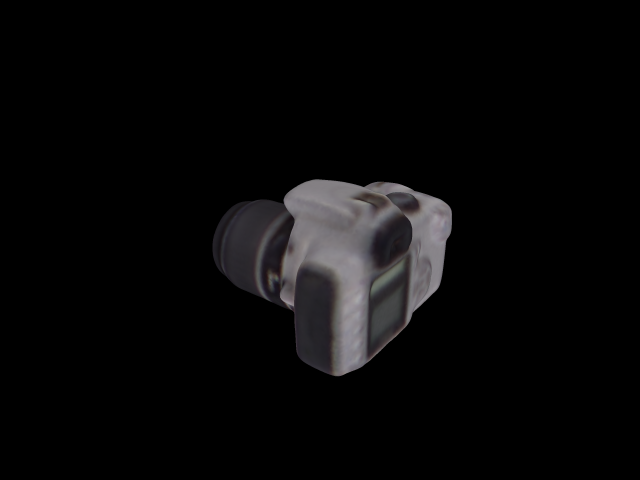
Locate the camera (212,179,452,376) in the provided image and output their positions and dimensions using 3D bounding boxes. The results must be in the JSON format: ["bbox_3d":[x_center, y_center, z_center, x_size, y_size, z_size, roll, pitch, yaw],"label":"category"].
[{"bbox_3d":[0.004,0.001,0.400,0.136,0.101,0.143,18,32,32],"label":"camera"}]
